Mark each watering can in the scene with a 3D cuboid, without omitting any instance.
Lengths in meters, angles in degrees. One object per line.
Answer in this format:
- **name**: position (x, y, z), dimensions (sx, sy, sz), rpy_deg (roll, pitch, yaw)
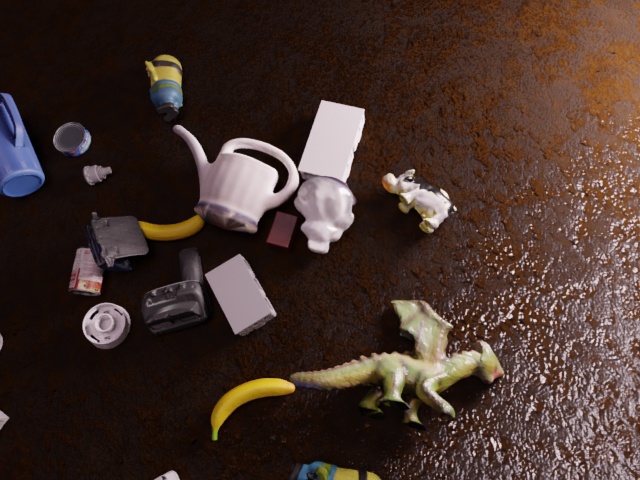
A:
- **watering can**: position (-0.224, -0.142, 1.200), dimensions (0.349, 0.102, 0.227), rpy_deg (18, 75, 14)

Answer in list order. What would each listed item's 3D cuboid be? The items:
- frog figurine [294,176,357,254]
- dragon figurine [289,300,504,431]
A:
- **frog figurine**: position (0.003, -0.057, 1.137), dimensions (0.137, 0.121, 0.162), rpy_deg (27, 65, -5)
- **dragon figurine**: position (0.164, 0.233, 1.043), dimensions (0.411, 0.119, 0.248), rpy_deg (14, 57, 10)
